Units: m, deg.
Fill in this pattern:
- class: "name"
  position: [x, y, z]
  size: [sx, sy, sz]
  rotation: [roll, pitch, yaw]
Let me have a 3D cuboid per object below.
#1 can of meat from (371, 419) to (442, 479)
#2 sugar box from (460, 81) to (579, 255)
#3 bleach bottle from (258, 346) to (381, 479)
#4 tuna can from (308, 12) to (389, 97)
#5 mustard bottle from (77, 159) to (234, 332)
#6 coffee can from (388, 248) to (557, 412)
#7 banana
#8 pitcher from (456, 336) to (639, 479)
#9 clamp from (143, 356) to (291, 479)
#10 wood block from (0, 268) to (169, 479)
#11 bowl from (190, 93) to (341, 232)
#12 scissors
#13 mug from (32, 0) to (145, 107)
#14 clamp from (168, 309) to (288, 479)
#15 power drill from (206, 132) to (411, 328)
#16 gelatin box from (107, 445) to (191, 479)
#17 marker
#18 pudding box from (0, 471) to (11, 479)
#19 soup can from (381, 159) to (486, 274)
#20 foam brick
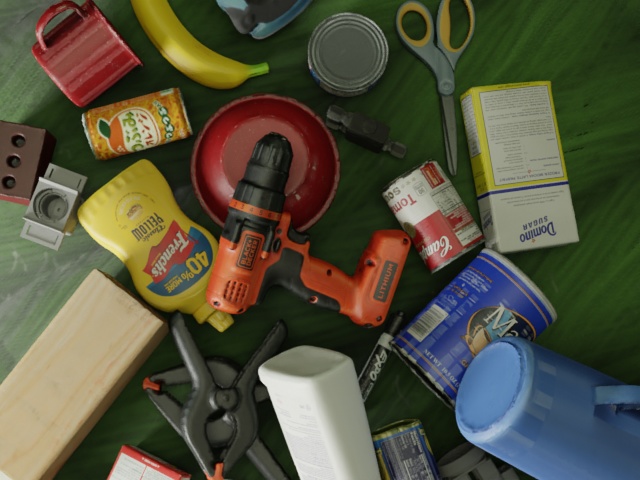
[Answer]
- class: "can of meat"
  position: [0.084, 0.227, 1.067]
  size: [0.057, 0.102, 0.084]
  rotation: [-19, 83, -10]
- class: "sugar box"
  position: [0.209, -0.076, 1.125]
  size: [0.093, 0.048, 0.176]
  rotation: [-7, 87, -12]
- class: "bleach bottle"
  position: [0.017, 0.234, 1.053]
  size: [0.068, 0.103, 0.251]
  rotation: [-24, 107, -33]
- class: "tuna can"
  position: [0.029, -0.197, 1.140]
  size: [0.086, 0.034, 0.086]
  rotation: [0, 84, -2]
- class: "mustard bottle"
  position: [-0.156, 0.017, 1.102]
  size: [0.096, 0.058, 0.191]
  rotation: [-39, 87, -13]
- class: "coffee can"
  position: [0.154, 0.092, 1.081]
  size: [0.140, 0.103, 0.103]
  rotation: [-44, 87, -5]
- class: "banana"
  position: [-0.148, -0.223, 1.139]
  size: [0.198, 0.037, 0.069]
  rotation: [43, 67, 1]
- class: "pitcher"
  position: [0.259, 0.180, 1.014]
  size: [0.242, 0.145, 0.149]
  rotation: [27, 97, -22]
- class: "clamp"
  position: [-0.076, 0.167, 1.100]
  size: [0.210, 0.036, 0.164]
  rotation: [24, 83, -3]
- class: "wood block"
  position: [-0.250, 0.138, 1.071]
  size: [0.090, 0.091, 0.206]
  rotation: [38, 85, 3]
- class: "bowl"
  position: [-0.057, -0.080, 1.116]
  size: [0.162, 0.055, 0.162]
  rotation: [0, 85, -2]
- class: "scissors"
  position: [0.118, -0.175, 1.150]
  size: [0.096, 0.016, 0.202]
  rotation: [11, 84, 1]
- class: "mug"
  position: [-0.246, -0.197, 1.095]
  size: [0.081, 0.117, 0.093]
  rotation: [-39, 57, 0]
- class: "clamp"
  position: [-0.087, 0.152, 1.063]
  size: [0.120, 0.039, 0.171]
  rotation: [-3, 86, -9]
- class: "power drill"
  position: [-0.007, 0.001, 1.075]
  size: [0.187, 0.057, 0.184]
  rotation: [17, 96, -17]
- class: "gelatin box"
  position: [-0.183, 0.263, 1.081]
  size: [0.073, 0.030, 0.089]
  rotation: [22, 84, 20]
- class: "marker"
  position: [0.058, 0.129, 1.117]
  size: [0.020, 0.020, 0.121]
  rotation: [28, 84, 1]
- class: "pudding box"
  position: [-0.328, 0.273, 1.081]
  size: [0.113, 0.039, 0.090]
  rotation: [30, 85, 3]
- class: "soup can"
  position: [0.117, -0.025, 1.109]
  size: [0.068, 0.068, 0.102]
  rotation: [-32, 85, -5]
- class: "foam brick"
  position: [-0.312, -0.078, 1.109]
  size: [0.053, 0.051, 0.078]
  rotation: [11, 84, -1]
